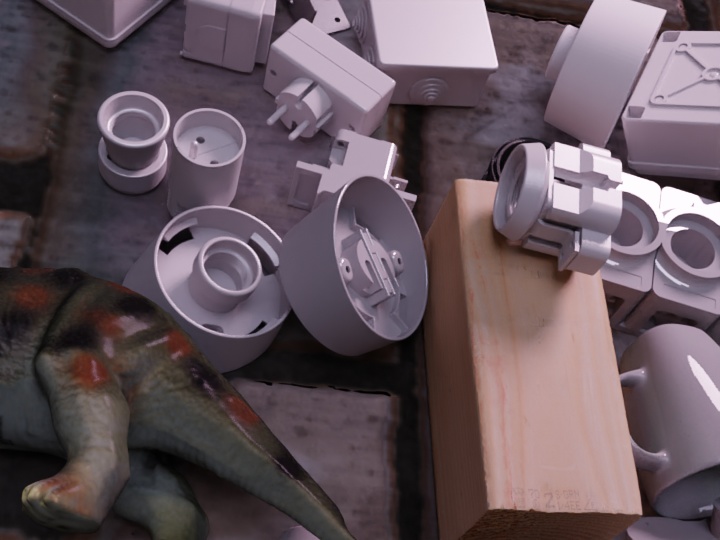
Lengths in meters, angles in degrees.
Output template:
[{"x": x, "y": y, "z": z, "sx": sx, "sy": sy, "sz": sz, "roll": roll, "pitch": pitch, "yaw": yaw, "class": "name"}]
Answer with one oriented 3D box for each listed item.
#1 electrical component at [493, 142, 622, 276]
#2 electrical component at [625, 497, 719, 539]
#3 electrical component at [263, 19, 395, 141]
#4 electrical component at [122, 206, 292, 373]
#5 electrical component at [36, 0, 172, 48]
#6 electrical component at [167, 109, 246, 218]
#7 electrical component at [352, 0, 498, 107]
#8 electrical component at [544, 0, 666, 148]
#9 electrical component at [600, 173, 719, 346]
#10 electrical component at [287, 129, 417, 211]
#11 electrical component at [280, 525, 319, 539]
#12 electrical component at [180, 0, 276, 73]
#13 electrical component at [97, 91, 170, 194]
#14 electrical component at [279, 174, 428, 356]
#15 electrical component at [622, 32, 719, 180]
[{"x": 0.112, "y": -0.040, "z": 0.618, "sx": 0.057, "sy": 0.058, "sz": 0.078, "roll": 14, "pitch": 58, "yaw": -9, "class": "electrical component"}, {"x": 0.220, "y": 0.154, "z": 0.617, "sx": 0.138, "sy": 0.052, "sz": 0.073, "roll": 2, "pitch": 102, "yaw": -12, "class": "electrical component"}, {"x": -0.033, "y": -0.117, "z": 0.744, "sx": 0.083, "sy": 0.047, "sz": 0.075, "roll": 36, "pitch": 59, "yaw": 9, "class": "electrical component"}, {"x": -0.091, "y": 0.012, "z": 0.659, "sx": 0.099, "sy": 0.064, "sz": 0.099, "roll": 13, "pitch": 56, "yaw": -21, "class": "electrical component"}, {"x": -0.185, "y": -0.231, "z": 0.772, "sx": 0.109, "sy": 0.056, "sz": 0.108, "roll": 35, "pitch": 58, "yaw": 9, "class": "electrical component"}, {"x": -0.098, "y": -0.059, "z": 0.674, "sx": 0.043, "sy": 0.081, "sz": 0.043, "roll": 6, "pitch": 59, "yaw": -10, "class": "electrical component"}, {"x": 0.047, "y": -0.167, "z": 0.791, "sx": 0.100, "sy": 0.048, "sz": 0.099, "roll": 0, "pitch": 60, "yaw": -13, "class": "electrical component"}, {"x": 0.169, "y": -0.146, "z": 0.775, "sx": 0.060, "sy": 0.108, "sz": 0.108, "roll": 25, "pitch": 57, "yaw": 10, "class": "electrical component"}, {"x": 0.214, "y": -0.003, "z": 0.723, "sx": 0.150, "sy": 0.061, "sz": 0.089, "roll": 17, "pitch": 57, "yaw": -3, "class": "electrical component"}, {"x": -0.004, "y": -0.056, "z": 0.718, "sx": 0.081, "sy": 0.042, "sz": 0.063, "roll": 16, "pitch": 54, "yaw": -4, "class": "electrical component"}, {"x": -0.027, "y": 0.171, "z": 0.578, "sx": 0.044, "sy": 0.044, "sz": 0.065, "roll": 7, "pitch": 54, "yaw": -8, "class": "electrical component"}, {"x": -0.087, "y": -0.199, "z": 0.772, "sx": 0.061, "sy": 0.061, "sz": 0.096, "roll": 14, "pitch": 58, "yaw": -5, "class": "electrical component"}, {"x": -0.146, "y": -0.081, "z": 0.692, "sx": 0.045, "sy": 0.055, "sz": 0.045, "roll": 6, "pitch": 59, "yaw": -9, "class": "electrical component"}, {"x": 0.000, "y": 0.000, "z": 0.653, "sx": 0.099, "sy": 0.064, "sz": 0.099, "roll": 34, "pitch": 40, "yaw": -35, "class": "electrical component"}, {"x": 0.259, "y": -0.121, "z": 0.780, "sx": 0.109, "sy": 0.056, "sz": 0.108, "roll": 8, "pitch": 51, "yaw": 32, "class": "electrical component"}]
